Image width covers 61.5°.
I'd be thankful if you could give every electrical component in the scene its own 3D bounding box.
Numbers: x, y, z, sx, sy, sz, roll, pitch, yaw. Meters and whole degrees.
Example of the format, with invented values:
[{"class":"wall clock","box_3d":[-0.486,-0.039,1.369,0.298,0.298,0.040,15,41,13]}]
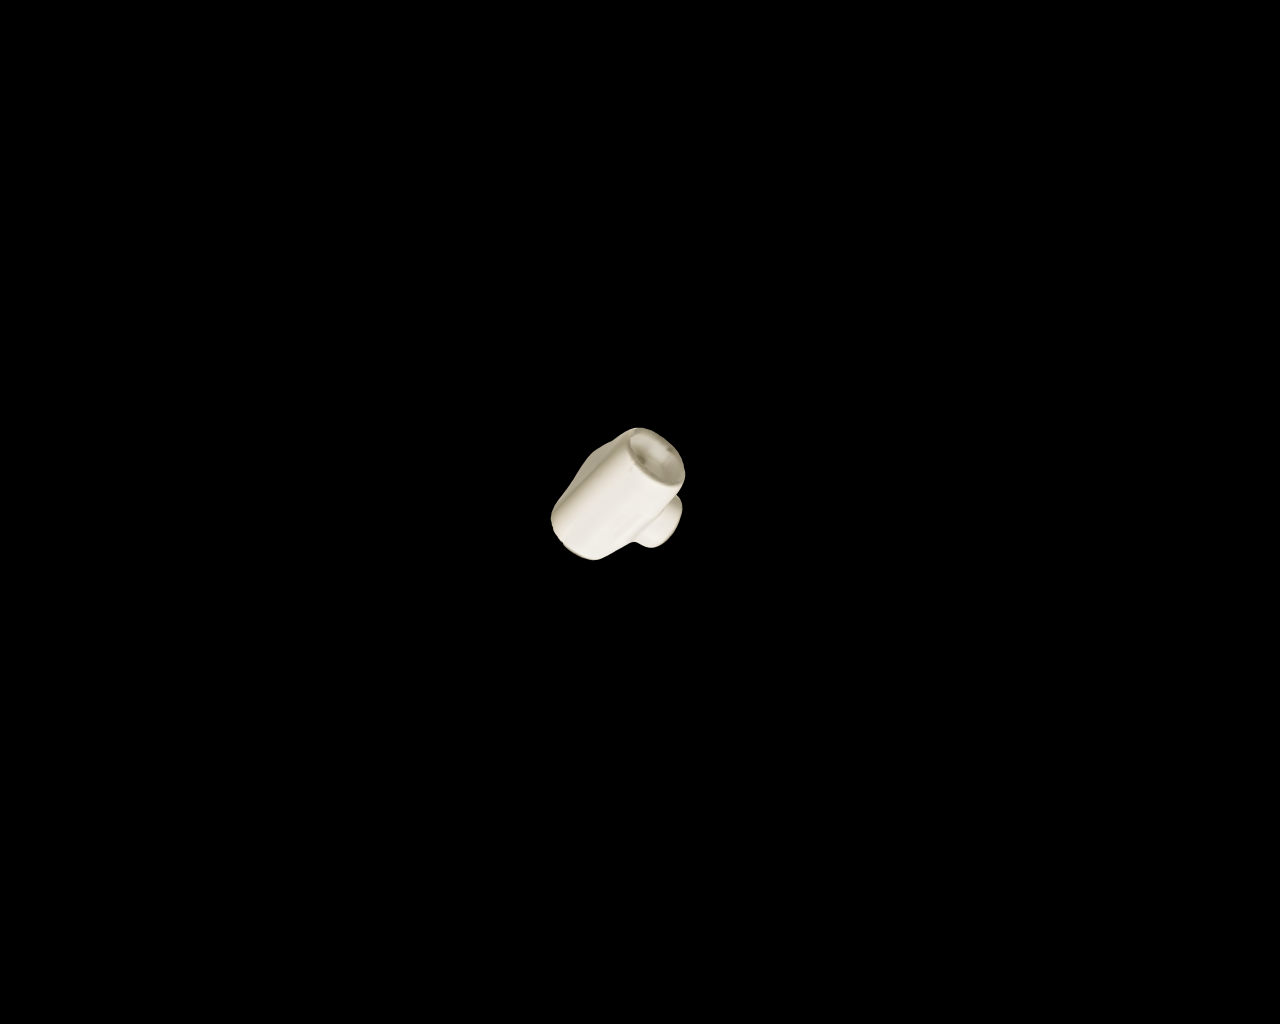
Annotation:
[{"class":"electrical component","box_3d":[0.001,-0.003,0.650,0.079,0.043,0.077,29,-54,-24]}]
